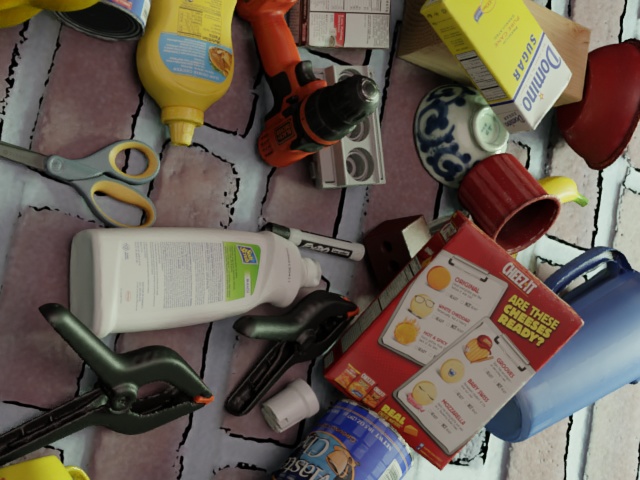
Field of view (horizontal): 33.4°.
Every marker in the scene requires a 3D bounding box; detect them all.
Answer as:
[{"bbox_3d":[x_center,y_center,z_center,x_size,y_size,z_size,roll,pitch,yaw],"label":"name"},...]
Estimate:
[{"bbox_3d":[-0.007,0.001,1.108,0.120,0.020,0.020,14,79,-31],"label":"marker"}]

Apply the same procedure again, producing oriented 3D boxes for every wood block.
[{"bbox_3d":[0.200,-0.225,1.218,0.205,0.090,0.091,16,78,-31],"label":"wood block"}]

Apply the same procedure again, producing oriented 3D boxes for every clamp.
[{"bbox_3d":[-0.028,0.091,1.051,0.171,0.039,0.120,-37,150,-33],"label":"clamp"},{"bbox_3d":[-0.182,0.124,0.942,0.209,0.036,0.165,1,123,-38],"label":"clamp"}]

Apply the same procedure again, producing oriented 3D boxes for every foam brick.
[{"bbox_3d":[0.090,0.019,1.141,0.051,0.053,0.078,-33,106,-49],"label":"foam brick"}]

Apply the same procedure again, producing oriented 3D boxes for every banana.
[{"bbox_3d":[0.250,-0.023,1.261,0.197,0.037,0.069,-37,96,-28],"label":"banana"}]

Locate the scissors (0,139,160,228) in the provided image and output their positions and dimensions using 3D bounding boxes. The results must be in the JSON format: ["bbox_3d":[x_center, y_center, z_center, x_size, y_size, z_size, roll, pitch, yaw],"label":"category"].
[{"bbox_3d":[-0.228,-0.080,0.977,0.201,0.016,0.096,36,67,-25],"label":"scissors"}]

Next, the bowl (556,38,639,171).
[{"bbox_3d":[0.326,-0.167,1.266,0.055,0.162,0.162,13,78,-10],"label":"bowl"}]

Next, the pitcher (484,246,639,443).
[{"bbox_3d":[0.281,0.123,1.219,0.242,0.145,0.149,-24,69,-29],"label":"pitcher"}]

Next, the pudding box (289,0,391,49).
[{"bbox_3d":[0.023,-0.247,1.127,0.113,0.039,0.090,-6,103,-35],"label":"pudding box"}]

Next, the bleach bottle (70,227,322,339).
[{"bbox_3d":[-0.109,0.040,1.016,0.250,0.068,0.102,1,87,-35],"label":"bleach bottle"}]

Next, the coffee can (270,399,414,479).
[{"bbox_3d":[0.011,0.242,1.050,0.140,0.103,0.102,-47,110,-27],"label":"coffee can"}]

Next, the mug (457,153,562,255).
[{"bbox_3d":[0.215,-0.042,1.194,0.117,0.093,0.081,0,44,-42],"label":"mug"}]

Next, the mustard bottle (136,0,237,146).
[{"bbox_3d":[-0.128,-0.185,1.024,0.096,0.058,0.191,8,82,-37],"label":"mustard bottle"}]

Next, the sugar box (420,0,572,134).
[{"bbox_3d":[0.189,-0.208,1.129,0.176,0.048,0.093,47,65,-20],"label":"sugar box"}]

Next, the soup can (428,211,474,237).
[{"bbox_3d":[0.153,0.027,1.180,0.068,0.069,0.102,-29,101,-31],"label":"soup can"}]

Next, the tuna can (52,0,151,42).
[{"bbox_3d":[-0.197,-0.213,0.966,0.086,0.086,0.034,19,75,-30],"label":"tuna can"}]

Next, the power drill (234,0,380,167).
[{"bbox_3d":[-0.019,-0.178,1.030,0.057,0.185,0.187,-7,80,-35],"label":"power drill"}]

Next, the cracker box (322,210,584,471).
[{"bbox_3d":[0.131,0.102,1.088,0.164,0.072,0.214,40,99,-11],"label":"cracker box"}]
